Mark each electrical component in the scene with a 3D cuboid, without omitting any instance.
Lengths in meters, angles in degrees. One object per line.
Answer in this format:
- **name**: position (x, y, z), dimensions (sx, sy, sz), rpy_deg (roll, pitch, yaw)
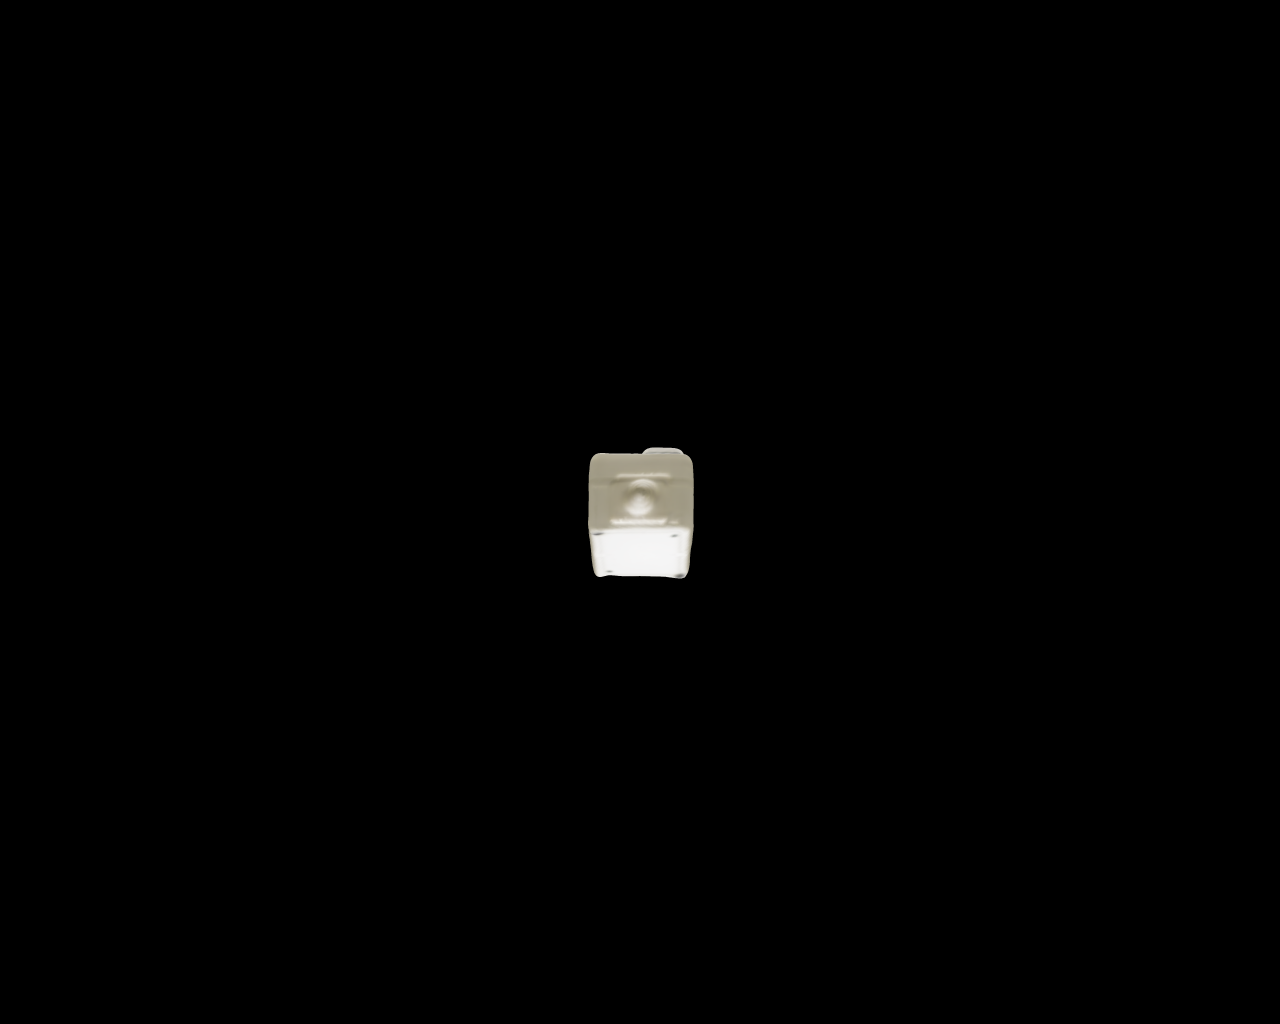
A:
- **electrical component**: position (0.001, -0.003, 0.650), dimensions (0.062, 0.061, 0.096), rpy_deg (0, -25, 0)
